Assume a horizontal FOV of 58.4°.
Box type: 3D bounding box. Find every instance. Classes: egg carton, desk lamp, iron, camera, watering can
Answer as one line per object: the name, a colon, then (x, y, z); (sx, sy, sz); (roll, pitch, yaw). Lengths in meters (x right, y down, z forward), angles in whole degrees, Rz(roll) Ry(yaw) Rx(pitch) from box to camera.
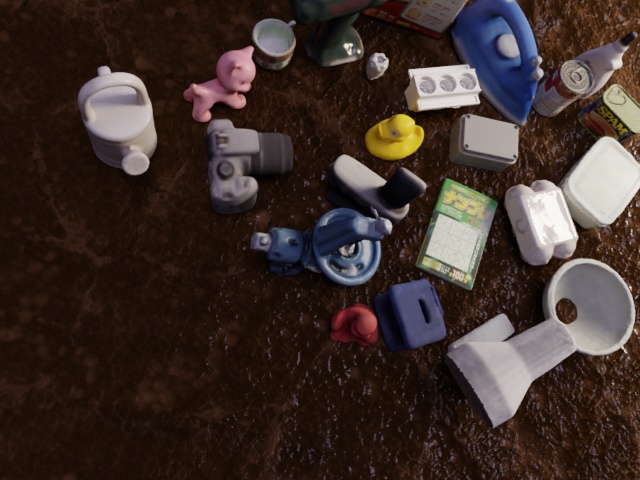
egg carton: (0.392, -0.032, 1.026); (0.107, 0.069, 0.150); (-13, 79, -16)
desk lamp: (0.271, 0.184, 0.867); (0.203, 0.213, 0.118); (-29, 83, -18)
iron: (0.352, -0.353, 1.062); (0.119, 0.141, 0.258); (-23, 82, -17)
camera: (-0.111, -0.125, 0.919); (0.137, 0.100, 0.143); (-4, 77, -14)
watering can: (-0.292, -0.179, 0.843); (0.101, 0.194, 0.173); (-42, 87, -19)

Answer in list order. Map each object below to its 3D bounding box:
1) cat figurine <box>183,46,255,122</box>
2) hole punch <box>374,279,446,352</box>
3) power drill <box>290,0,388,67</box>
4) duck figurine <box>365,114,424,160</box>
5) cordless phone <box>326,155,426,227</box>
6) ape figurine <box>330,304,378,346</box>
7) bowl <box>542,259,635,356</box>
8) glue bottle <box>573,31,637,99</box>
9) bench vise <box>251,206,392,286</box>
cat figurine: (-0.158, -0.262, 0.935); (0.128, 0.117, 0.067); (-28, 83, -18)
hole punch: (0.152, 0.117, 0.922); (0.101, 0.091, 0.108); (-15, 79, -16)
power drill: (0.054, -0.386, 0.968); (0.230, 0.208, 0.075); (-19, 80, -16)
duck figurine: (0.138, -0.189, 1.000); (0.105, 0.086, 0.077); (-7, 77, -14)
cordless phone: (0.092, -0.096, 0.914); (0.147, 0.185, 0.094); (33, 71, -3)
ape figurine: (0.061, 0.133, 0.896); (0.078, 0.092, 0.076); (44, 71, 1)
bowl: (0.452, 0.120, 0.998); (0.167, 0.074, 0.167); (3, 75, -12)
glue bottle: (0.534, -0.339, 1.084); (0.037, 0.173, 0.078); (-22, 81, -17)
bench vise: (0.011, 0.014, 0.848); (0.208, 0.219, 0.121); (-14, 79, -16)
